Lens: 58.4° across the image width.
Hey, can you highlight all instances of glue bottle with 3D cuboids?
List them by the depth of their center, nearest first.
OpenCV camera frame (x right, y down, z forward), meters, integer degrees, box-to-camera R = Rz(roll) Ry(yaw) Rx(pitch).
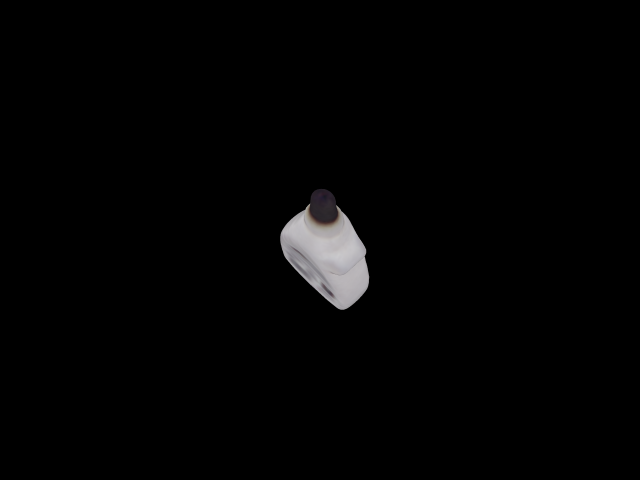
[{"bbox_3d":[0.004,0.001,0.400,0.037,0.173,0.078,-43,78,-11],"label":"glue bottle"}]
